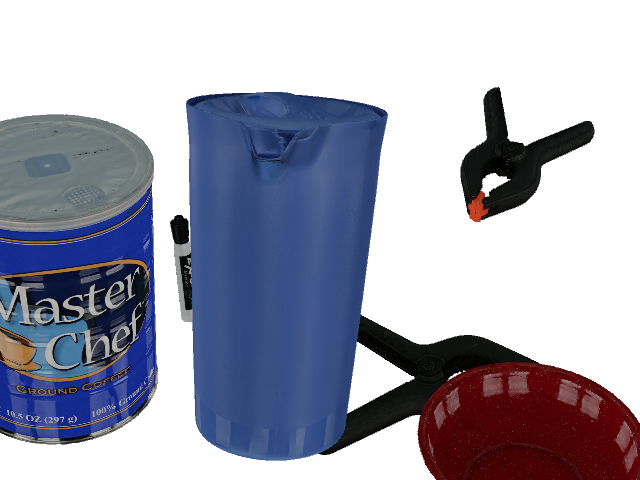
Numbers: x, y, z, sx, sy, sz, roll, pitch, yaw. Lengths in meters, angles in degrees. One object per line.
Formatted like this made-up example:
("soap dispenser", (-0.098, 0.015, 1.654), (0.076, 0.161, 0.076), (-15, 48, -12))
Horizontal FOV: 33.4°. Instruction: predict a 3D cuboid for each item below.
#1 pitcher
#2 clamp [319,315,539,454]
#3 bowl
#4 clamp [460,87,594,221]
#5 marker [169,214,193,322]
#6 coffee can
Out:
("pitcher", (-0.027, 0.018, 0.745), (0.148, 0.243, 0.145), (-9, 20, -40))
("clamp", (0.092, 0.132, 0.954), (0.210, 0.036, 0.164), (4, 45, 17))
("bowl", (0.150, 0.160, 0.769), (0.162, 0.055, 0.162), (-1, 35, 0))
("clamp", (0.186, -0.091, 1.085), (0.120, 0.039, 0.171), (29, 56, 30))
("marker", (-0.142, 0.030, 1.118), (0.020, 0.121, 0.020), (-2, 27, 1))
("coffee can", (-0.137, 0.020, 0.555), (0.103, 0.140, 0.103), (3, 34, -2))
